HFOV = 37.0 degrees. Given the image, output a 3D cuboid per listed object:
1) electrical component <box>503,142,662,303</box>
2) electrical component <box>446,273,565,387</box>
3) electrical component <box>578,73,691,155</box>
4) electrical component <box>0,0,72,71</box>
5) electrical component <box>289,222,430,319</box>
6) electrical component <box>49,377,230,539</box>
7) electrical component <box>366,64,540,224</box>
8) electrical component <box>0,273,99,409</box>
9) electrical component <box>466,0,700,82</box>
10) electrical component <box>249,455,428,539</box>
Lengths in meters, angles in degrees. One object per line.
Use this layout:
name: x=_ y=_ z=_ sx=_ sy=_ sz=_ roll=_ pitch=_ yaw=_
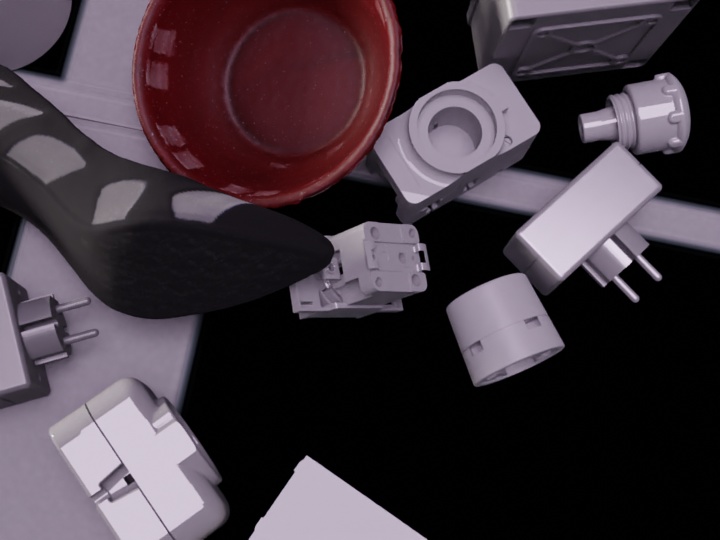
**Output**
electrical component: x=0.141 y=-0.015 z=0.622 sx=0.083 sy=0.047 sz=0.075 roll=-42 pitch=82 yaw=-10
electrical component: x=0.080 y=0.033 z=0.607 sx=0.055 sy=0.055 sz=0.047 roll=-22 pitch=75 yaw=-7
electrical component: x=0.163 y=-0.089 z=0.642 sx=0.062 sy=0.048 sz=0.048 roll=-10 pitch=78 yaw=3
electrical component: x=-0.232 y=-0.175 z=0.647 sx=0.099 sy=0.064 sz=0.099 roll=-3 pitch=69 yaw=8
electrical component: x=0.000 y=0.000 z=0.599 sx=0.081 sy=0.064 sz=0.042 roll=1 pitch=74 yaw=-44
electrical component: x=-0.115 y=0.108 z=0.583 sx=0.059 sy=0.053 sz=0.095 roll=-35 pitch=81 yaw=-9
electrical component: x=0.053 y=-0.074 z=0.627 sx=0.089 sy=0.055 sz=0.050 roll=-30 pitch=81 yaw=-8
electrical component: x=-0.185 y=0.036 z=0.599 sx=0.077 sy=0.047 sz=0.065 roll=-16 pitch=79 yaw=-5
electrical component: x=0.125 y=-0.154 z=0.621 sx=0.109 sy=0.108 sz=0.056 roll=-7 pitch=81 yaw=-4
electrical component: x=-0.035 y=0.186 z=0.565 sx=0.089 sy=0.061 sz=0.150 roll=34 pitch=79 yaw=5
